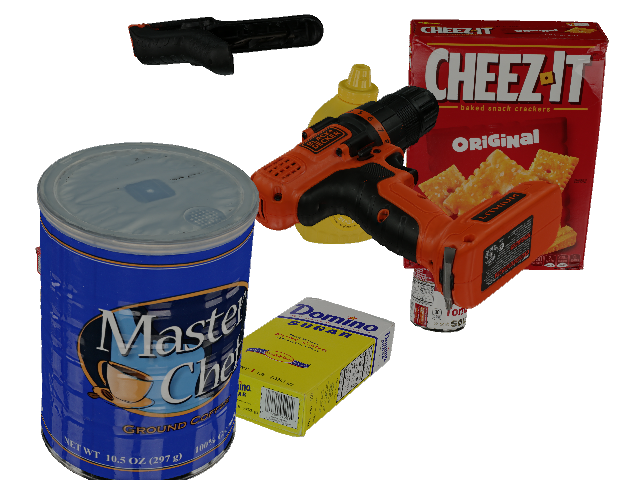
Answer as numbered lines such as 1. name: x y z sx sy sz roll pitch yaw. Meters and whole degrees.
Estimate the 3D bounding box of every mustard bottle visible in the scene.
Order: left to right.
1. mustard bottle: 0.030 -0.091 1.112 0.096 0.192 0.058 -4 30 -19

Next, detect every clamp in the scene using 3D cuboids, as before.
1. clamp: -0.085 -0.163 0.867 0.120 0.039 0.172 -17 25 -40

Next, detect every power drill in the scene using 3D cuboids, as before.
1. power drill: 0.069 -0.038 0.741 0.188 0.057 0.184 28 50 37

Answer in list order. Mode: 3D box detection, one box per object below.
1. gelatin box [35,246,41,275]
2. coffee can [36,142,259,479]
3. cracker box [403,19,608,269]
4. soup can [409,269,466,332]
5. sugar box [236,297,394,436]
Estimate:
1. gelatin box: -0.209 0.027 0.983 0.073 0.030 0.089 -18 40 -36
2. coffee can: -0.087 0.036 0.531 0.102 0.140 0.103 6 29 -3
3. cracker box: 0.156 -0.080 0.936 0.164 0.214 0.072 1 24 3
4. soup can: 0.142 0.050 1.260 0.068 0.102 0.068 4 15 -1
5. sugar box: -0.014 0.101 0.907 0.093 0.048 0.176 16 24 23
